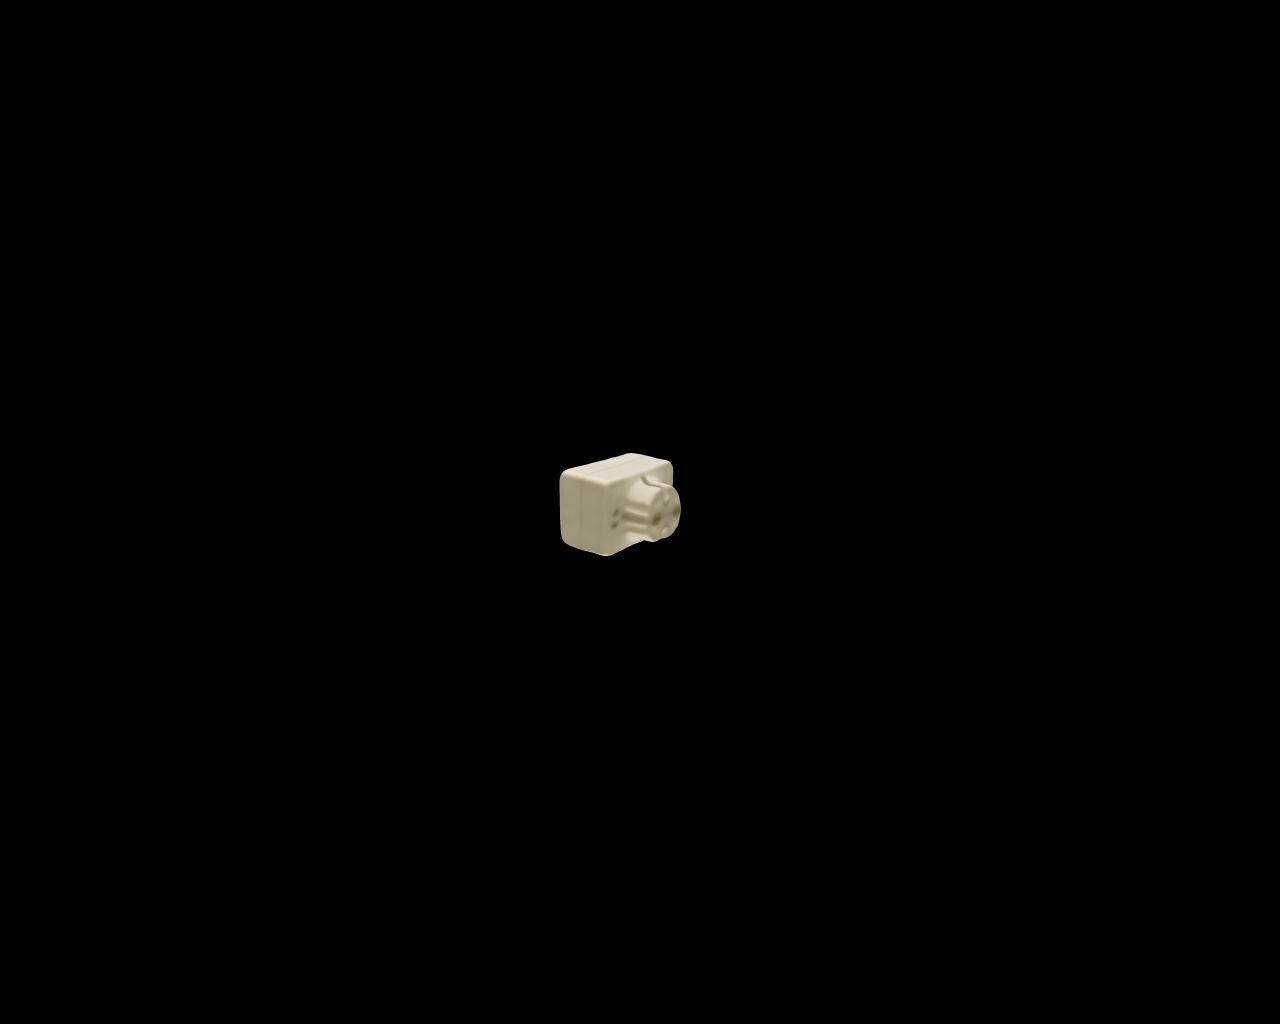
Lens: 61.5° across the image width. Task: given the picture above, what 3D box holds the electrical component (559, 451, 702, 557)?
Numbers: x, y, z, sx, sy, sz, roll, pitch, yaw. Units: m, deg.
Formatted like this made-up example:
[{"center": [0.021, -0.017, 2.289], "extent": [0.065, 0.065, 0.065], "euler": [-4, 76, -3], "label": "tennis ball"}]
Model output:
[{"center": [0.001, -0.003, 0.650], "extent": [0.077, 0.047, 0.066], "euler": [14, 22, 38], "label": "electrical component"}]
